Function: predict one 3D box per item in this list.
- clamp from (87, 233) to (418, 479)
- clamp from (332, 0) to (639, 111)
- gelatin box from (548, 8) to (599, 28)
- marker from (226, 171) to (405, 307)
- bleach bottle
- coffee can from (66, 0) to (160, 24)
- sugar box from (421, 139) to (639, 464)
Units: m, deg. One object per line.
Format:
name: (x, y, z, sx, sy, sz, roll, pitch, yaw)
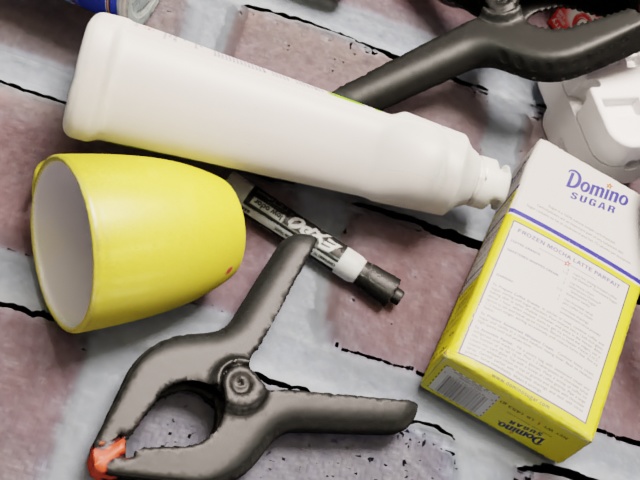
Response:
clamp: (-0.044, 0.067, 0.550, 0.171, 0.039, 0.120, -16, 67, -25)
clamp: (0.112, -0.149, 0.682, 0.210, 0.036, 0.164, -3, 56, 12)
gelatin box: (0.206, -0.143, 0.729, 0.030, 0.073, 0.089, -24, 72, -28)
marker: (-0.004, 0.001, 0.612, 0.121, 0.020, 0.020, 33, 57, 2)
bleach bottle: (-0.011, -0.060, 0.599, 0.250, 0.102, 0.068, 15, 100, -10)
coffee can: (-0.155, -0.196, 0.619, 0.140, 0.103, 0.102, 22, 57, 0)
sugar box: (0.134, 0.031, 0.626, 0.093, 0.048, 0.176, 30, 53, 0)
